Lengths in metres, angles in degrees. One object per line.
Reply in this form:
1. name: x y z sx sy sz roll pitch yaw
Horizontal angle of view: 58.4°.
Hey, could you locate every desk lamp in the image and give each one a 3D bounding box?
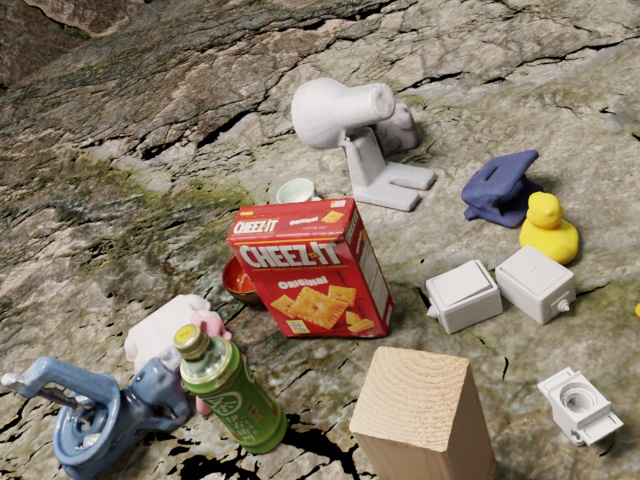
1. desk lamp: 0.072 -0.174 0.974 0.202 0.214 0.118 16 55 37

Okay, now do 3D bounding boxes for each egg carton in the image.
1. egg carton: -0.225 0.152 0.884 0.150 0.070 0.107 -37 42 -14

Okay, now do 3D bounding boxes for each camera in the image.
1. camera: 0.106 -0.234 1.106 0.143 0.101 0.136 -15 42 11

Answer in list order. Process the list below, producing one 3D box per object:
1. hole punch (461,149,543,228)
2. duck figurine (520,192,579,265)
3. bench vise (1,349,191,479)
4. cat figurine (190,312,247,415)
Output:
1. hole punch: 0.274 -0.086 0.878 0.100 0.091 0.109 22 59 40
2. duck figurine: 0.315 -0.022 0.795 0.077 0.086 0.104 -15 42 11
3. bench vise: -0.289 0.196 0.754 0.121 0.220 0.208 20 58 39
4. cat figurine: -0.157 0.163 0.804 0.067 0.118 0.127 -13 42 13
